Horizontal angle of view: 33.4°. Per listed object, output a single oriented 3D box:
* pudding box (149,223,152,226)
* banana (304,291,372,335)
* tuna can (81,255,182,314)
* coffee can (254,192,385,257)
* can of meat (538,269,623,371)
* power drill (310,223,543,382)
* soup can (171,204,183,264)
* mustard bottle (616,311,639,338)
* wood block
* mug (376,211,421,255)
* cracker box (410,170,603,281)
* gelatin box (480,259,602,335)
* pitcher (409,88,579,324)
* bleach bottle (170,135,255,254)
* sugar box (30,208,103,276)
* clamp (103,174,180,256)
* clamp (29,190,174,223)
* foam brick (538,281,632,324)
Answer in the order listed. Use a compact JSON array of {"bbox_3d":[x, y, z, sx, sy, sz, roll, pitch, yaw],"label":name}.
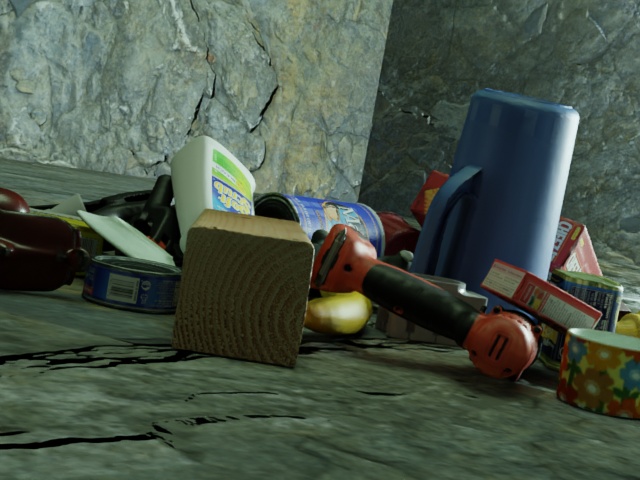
[{"bbox_3d":[-0.162,-0.003,1.373,0.113,0.039,0.090,13,6,12],"label":"pudding box"},{"bbox_3d":[0.014,0.059,0.957,0.069,0.037,0.198,10,7,-2],"label":"banana"},{"bbox_3d":[-0.155,0.036,0.900,0.086,0.034,0.086,10,4,-1],"label":"tuna can"},{"bbox_3d":[-0.008,0.002,1.238,0.140,0.103,0.103,6,6,-44],"label":"coffee can"},{"bbox_3d":[0.234,0.073,0.968,0.057,0.084,0.102,10,4,1],"label":"can of meat"},{"bbox_3d":[0.092,0.052,0.868,0.188,0.057,0.184,25,2,14],"label":"power drill"},{"bbox_3d":[-0.135,-0.004,1.255,0.069,0.068,0.102,13,5,37],"label":"soup can"},{"bbox_3d":[0.372,0.102,1.078,0.191,0.058,0.096,8,7,-22],"label":"mustard bottle"},{"bbox_3d":[-0.059,0.030,0.838,0.090,0.090,0.206,9,5,-4],"label":"wood block"},{"bbox_3d":[0.102,0.025,1.378,0.117,0.093,0.082,48,-6,-23],"label":"mug"},{"bbox_3d":[0.236,0.009,1.342,0.214,0.072,0.164,25,-14,32],"label":"cracker box"},{"bbox_3d":[0.180,0.050,0.883,0.073,0.030,0.089,29,0,-10],"label":"gelatin box"},{"bbox_3d":[0.173,-0.025,1.073,0.145,0.243,0.149,12,11,2],"label":"pitcher"},{"bbox_3d":[-0.105,-0.014,1.108,0.102,0.068,0.251,45,15,-29],"label":"bleach bottle"},{"bbox_3d":[-0.264,-0.001,1.066,0.093,0.048,0.176,11,6,-13],"label":"sugar box"},{"bbox_3d":[-0.184,-0.019,1.152,0.039,0.120,0.172,45,-9,-28],"label":"clamp"},{"bbox_3d":[-0.252,-0.031,1.296,0.209,0.036,0.165,-11,17,-26],"label":"clamp"},{"bbox_3d":[0.274,0.079,1.117,0.078,0.051,0.053,7,28,-27],"label":"foam brick"}]
